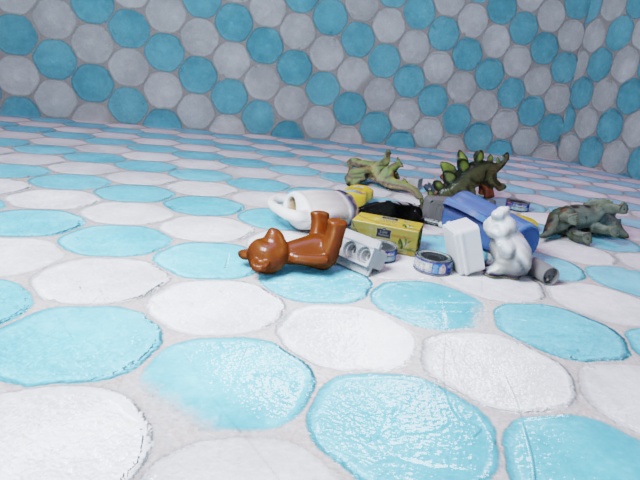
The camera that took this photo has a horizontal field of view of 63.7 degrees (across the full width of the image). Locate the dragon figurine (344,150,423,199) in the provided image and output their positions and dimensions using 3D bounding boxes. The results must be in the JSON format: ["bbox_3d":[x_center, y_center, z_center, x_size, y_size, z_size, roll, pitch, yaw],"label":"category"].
[{"bbox_3d":[0.218,-0.242,2.033,0.243,0.119,0.418,-15,34,-9],"label":"dragon figurine"}]

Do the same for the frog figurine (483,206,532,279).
[{"bbox_3d":[0.429,0.003,1.172,0.123,0.157,0.138,19,19,33],"label":"frog figurine"}]

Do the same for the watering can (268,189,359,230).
[{"bbox_3d":[0.004,-0.067,1.334,0.225,0.103,0.351,-4,19,-30],"label":"watering can"}]
